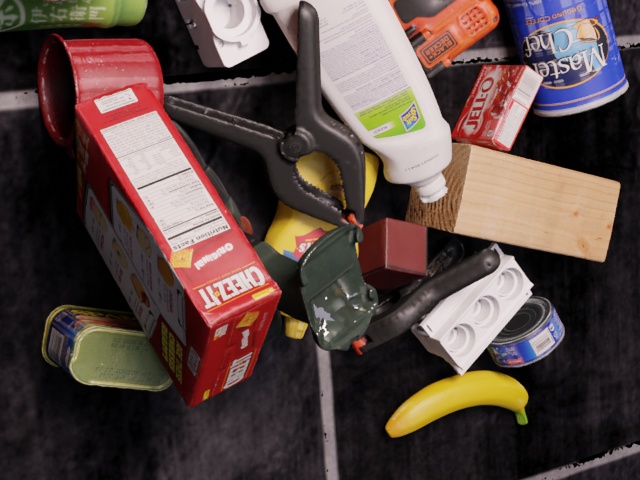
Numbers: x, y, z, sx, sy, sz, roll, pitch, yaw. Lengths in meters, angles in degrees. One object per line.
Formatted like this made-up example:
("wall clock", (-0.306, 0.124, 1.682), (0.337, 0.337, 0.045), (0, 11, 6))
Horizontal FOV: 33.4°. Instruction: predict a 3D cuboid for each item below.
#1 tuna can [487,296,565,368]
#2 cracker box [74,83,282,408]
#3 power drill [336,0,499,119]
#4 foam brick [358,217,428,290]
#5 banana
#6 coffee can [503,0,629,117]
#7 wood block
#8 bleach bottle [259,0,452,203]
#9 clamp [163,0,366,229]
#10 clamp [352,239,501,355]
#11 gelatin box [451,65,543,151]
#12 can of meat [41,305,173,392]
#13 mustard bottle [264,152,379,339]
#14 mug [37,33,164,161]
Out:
("tuna can", (0.220, 0.099, 1.161), (0.086, 0.086, 0.033), (-38, 112, -19))
("cracker box", (-0.121, 0.005, 0.859), (0.072, 0.164, 0.214), (-25, 69, -24))
("power drill", (0.050, -0.225, 1.014), (0.184, 0.057, 0.187), (-36, 110, 10))
("foam brick", (0.065, 0.015, 1.061), (0.052, 0.078, 0.051), (11, 71, -29))
("banana", (0.160, 0.178, 1.169), (0.197, 0.037, 0.069), (2, 96, -29))
("coffee can", (0.257, -0.213, 1.123), (0.102, 0.103, 0.140), (-28, 110, -23))
("wood block", (0.205, -0.041, 1.129), (0.205, 0.091, 0.090), (10, 93, -29))
("bleach bottle", (0.047, -0.140, 0.988), (0.103, 0.068, 0.250), (-23, 115, 16))
("clamp", (-0.032, -0.089, 0.961), (0.165, 0.036, 0.210), (-24, 112, 16))
("clamp", (0.104, 0.056, 1.076), (0.171, 0.120, 0.039), (-41, 97, -14))
("gelatin box", (0.182, -0.138, 1.111), (0.030, 0.073, 0.089), (28, 84, -29))
("can of meat", (-0.183, 0.096, 0.939), (0.101, 0.084, 0.057), (10, 93, -30))
("mustard bottle", (-0.007, 0.001, 1.037), (0.096, 0.058, 0.191), (11, 93, -31))
("mug", (-0.186, -0.118, 0.907), (0.081, 0.093, 0.117), (-9, 124, -32))
